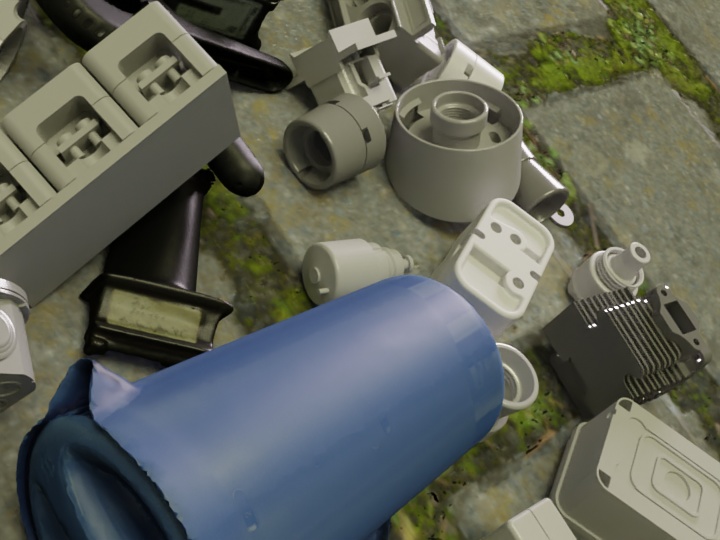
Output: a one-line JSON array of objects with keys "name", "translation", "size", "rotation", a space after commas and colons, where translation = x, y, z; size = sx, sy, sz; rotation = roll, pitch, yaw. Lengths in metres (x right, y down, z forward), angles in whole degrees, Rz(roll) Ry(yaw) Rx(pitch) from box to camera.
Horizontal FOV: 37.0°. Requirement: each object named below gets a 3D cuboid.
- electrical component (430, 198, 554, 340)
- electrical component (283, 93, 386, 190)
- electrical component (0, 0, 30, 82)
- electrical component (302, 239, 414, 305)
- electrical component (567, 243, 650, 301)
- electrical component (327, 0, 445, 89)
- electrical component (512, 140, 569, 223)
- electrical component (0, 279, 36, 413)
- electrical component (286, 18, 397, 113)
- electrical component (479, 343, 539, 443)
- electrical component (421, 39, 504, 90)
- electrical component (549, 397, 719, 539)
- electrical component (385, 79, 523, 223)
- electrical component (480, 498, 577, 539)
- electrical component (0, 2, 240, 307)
[{"name": "electrical component", "translation": [0.082, 0.006, 0.713], "size": [0.054, 0.059, 0.095], "rotation": [37, 46, -3]}, {"name": "electrical component", "translation": [-0.018, -0.085, 0.724], "size": [0.047, 0.055, 0.055], "rotation": [-32, 77, -39]}, {"name": "electrical component", "translation": [-0.235, -0.137, 0.630], "size": [0.056, 0.050, 0.089], "rotation": [30, 46, -9]}, {"name": "electrical component", "translation": [0.000, 0.000, 0.680], "size": [0.078, 0.040, 0.040], "rotation": [-7, 62, -36]}, {"name": "electrical component", "translation": [0.183, 0.004, 0.774], "size": [0.043, 0.062, 0.043], "rotation": [16, 50, -21]}, {"name": "electrical component", "translation": [0.019, -0.204, 0.822], "size": [0.063, 0.079, 0.121], "rotation": [26, 42, -47]}, {"name": "electrical component", "translation": [0.121, -0.070, 0.807], "size": [0.044, 0.044, 0.065], "rotation": [-13, 61, -38]}, {"name": "electrical component", "translation": [-0.194, 0.038, 0.506], "size": [0.080, 0.080, 0.051], "rotation": [-3, 65, -33]}, {"name": "electrical component", "translation": [-0.010, -0.135, 0.756], "size": [0.042, 0.081, 0.063], "rotation": [-28, 97, -42]}, {"name": "electrical component", "translation": [0.076, 0.077, 0.659], "size": [0.045, 0.055, 0.045], "rotation": [16, 50, -21]}, {"name": "electrical component", "translation": [0.077, -0.141, 0.824], "size": [0.047, 0.055, 0.055], "rotation": [31, 47, -14]}, {"name": "electrical component", "translation": [0.181, 0.145, 0.671], "size": [0.113, 0.057, 0.078], "rotation": [35, 46, -4]}, {"name": "electrical component", "translation": [0.068, -0.090, 0.767], "size": [0.099, 0.064, 0.099], "rotation": [2, 42, -1]}, {"name": "electrical component", "translation": [0.092, 0.184, 0.595], "size": [0.076, 0.047, 0.083], "rotation": [-19, 69, -39]}, {"name": "electrical component", "translation": [-0.142, -0.060, 0.559], "size": [0.150, 0.089, 0.061], "rotation": [-41, 81, -10]}]
